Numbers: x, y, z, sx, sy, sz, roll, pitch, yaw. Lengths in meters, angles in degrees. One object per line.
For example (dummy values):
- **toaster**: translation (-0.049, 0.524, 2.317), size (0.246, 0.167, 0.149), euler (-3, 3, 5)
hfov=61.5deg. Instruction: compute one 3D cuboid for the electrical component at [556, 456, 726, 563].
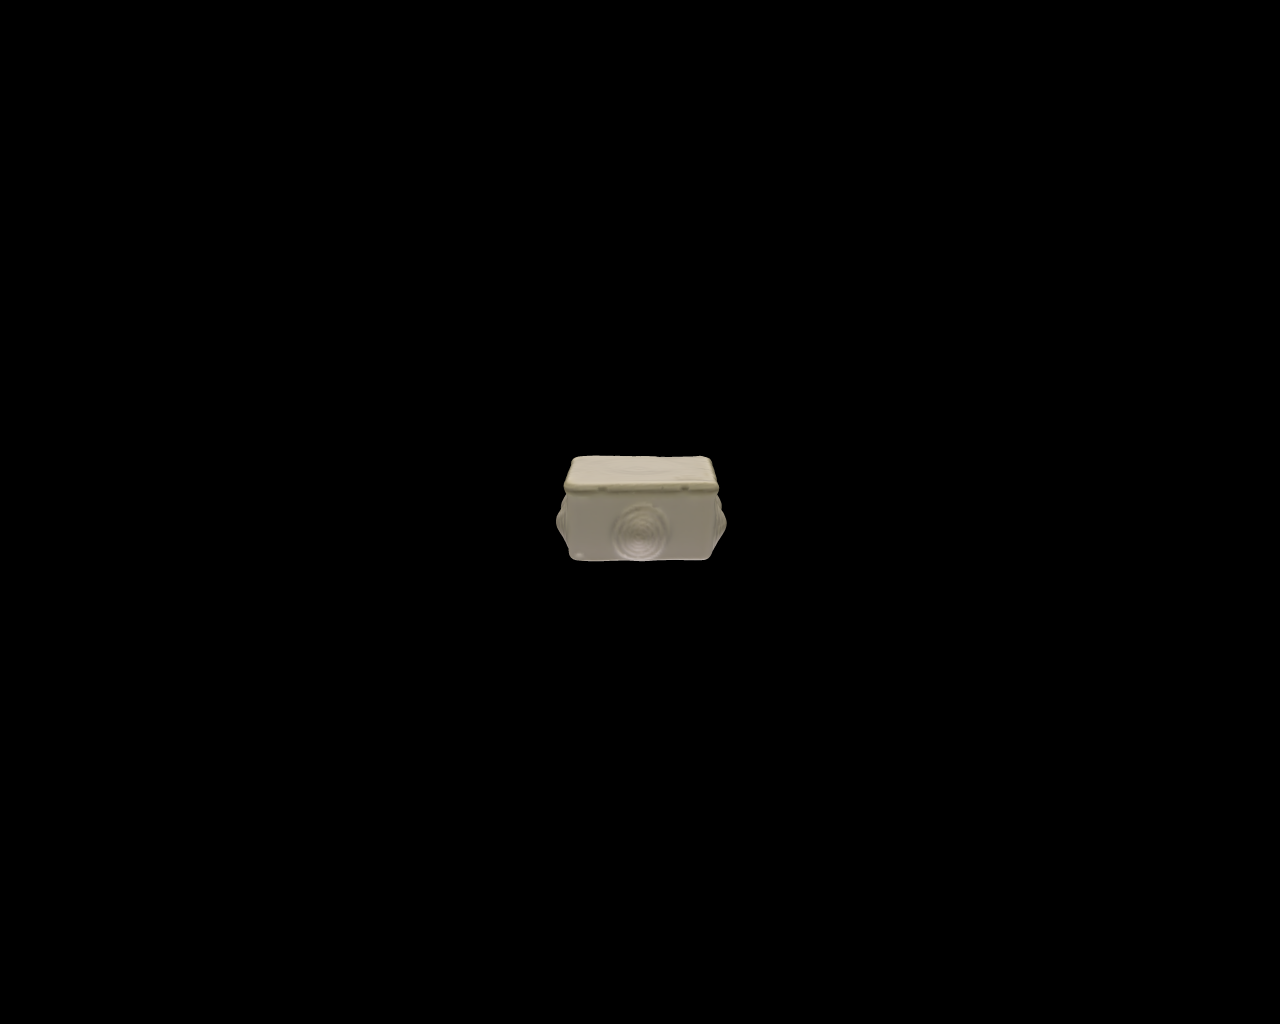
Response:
- **electrical component**: translation (0.001, -0.003, 0.650), size (0.100, 0.048, 0.100), euler (0, 13, 0)
